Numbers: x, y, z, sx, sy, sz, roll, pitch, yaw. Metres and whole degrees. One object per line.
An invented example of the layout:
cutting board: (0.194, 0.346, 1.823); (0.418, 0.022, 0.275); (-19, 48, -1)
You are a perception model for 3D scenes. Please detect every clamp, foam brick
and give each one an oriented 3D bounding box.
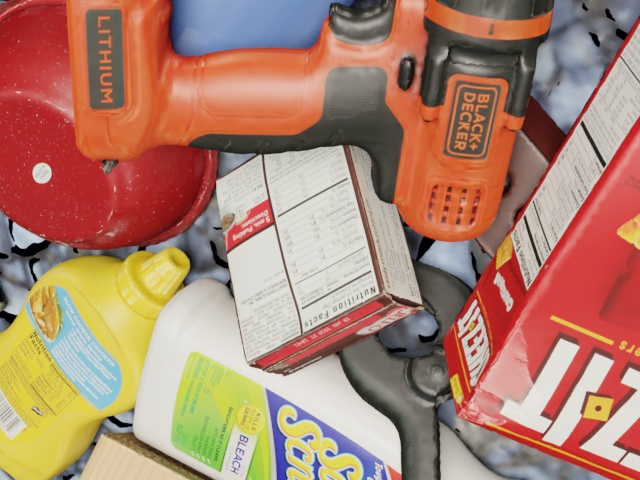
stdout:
clamp: (0.055, 0.080, 0.532); (0.120, 0.039, 0.171); (-37, 66, -11)
foam brick: (0.090, -0.032, 0.505); (0.078, 0.051, 0.053); (49, 119, 5)

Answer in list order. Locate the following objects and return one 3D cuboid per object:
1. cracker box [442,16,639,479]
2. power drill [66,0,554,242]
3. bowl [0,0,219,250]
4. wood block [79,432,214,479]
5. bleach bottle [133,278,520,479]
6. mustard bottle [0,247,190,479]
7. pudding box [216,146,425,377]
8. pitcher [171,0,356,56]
cracker box: (0.172, 0.007, 0.434); (0.164, 0.072, 0.214); (23, 115, -9)
power drill: (-0.003, -0.088, 0.424); (0.187, 0.057, 0.184); (7, 123, 1)
bowl: (-0.139, -0.051, 0.586); (0.162, 0.055, 0.162); (12, 127, 17)
wood block: (-0.120, 0.222, 0.599); (0.091, 0.090, 0.206); (25, 83, 9)
bleach bottle: (0.023, 0.116, 0.578); (0.251, 0.068, 0.103); (24, 115, 16)
mustard bottle: (-0.142, 0.065, 0.643); (0.192, 0.058, 0.096); (-41, 81, 30)
pudding box: (-0.004, 0.001, 0.540); (0.090, 0.039, 0.113); (-29, 61, 29)
pitcher: (-0.014, -0.180, 0.463); (0.149, 0.144, 0.243); (43, 122, 8)
